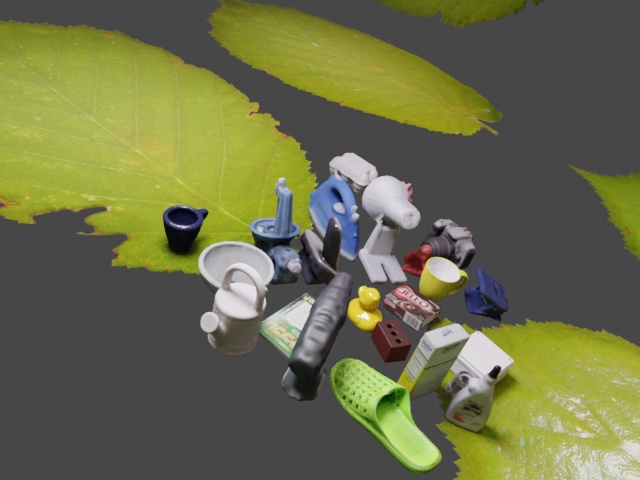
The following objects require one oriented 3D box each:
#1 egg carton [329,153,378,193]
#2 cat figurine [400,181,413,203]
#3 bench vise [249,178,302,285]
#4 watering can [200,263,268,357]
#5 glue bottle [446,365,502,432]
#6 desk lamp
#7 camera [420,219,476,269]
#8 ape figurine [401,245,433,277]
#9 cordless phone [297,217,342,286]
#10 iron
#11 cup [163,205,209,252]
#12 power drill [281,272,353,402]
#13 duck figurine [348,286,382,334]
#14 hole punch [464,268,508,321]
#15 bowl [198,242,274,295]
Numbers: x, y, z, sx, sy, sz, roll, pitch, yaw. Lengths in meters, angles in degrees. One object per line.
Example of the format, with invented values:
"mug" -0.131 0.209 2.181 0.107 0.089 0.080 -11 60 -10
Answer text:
"egg carton" 0.106 -0.212 1.790 0.150 0.069 0.107 36 40 24
"cat figurine" 0.229 -0.115 1.671 0.067 0.118 0.128 27 37 14
"bench vise" -0.078 -0.019 1.327 0.122 0.220 0.206 -20 50 -40
"watering can" -0.159 0.133 1.113 0.101 0.194 0.173 18 36 2
"glue bottle" 0.307 0.299 1.105 0.078 0.173 0.037 19 36 3
"desk lamp" 0.177 -0.029 1.453 0.118 0.213 0.203 1 39 -21
"camera" 0.339 0.005 1.572 0.137 0.101 0.142 -6 42 -29
"ape figurine" 0.263 0.050 1.487 0.076 0.092 0.077 -3 40 -26
"cordless phone" 0.013 0.005 1.362 0.094 0.185 0.147 -3 40 -26
"iron" 0.061 -0.077 1.529 0.119 0.141 0.257 -1 40 -24
"cup" -0.314 -0.024 1.341 0.091 0.095 0.118 36 40 24
"power drill" -0.006 0.194 1.083 0.075 0.208 0.230 21 36 6
"duck figurine" 0.111 0.151 1.294 0.078 0.086 0.104 -3 40 -26
"hole punch" 0.427 0.134 1.445 0.101 0.091 0.108 14 36 -4
"bowl" -0.189 0.081 1.271 0.167 0.075 0.167 11 36 -8
